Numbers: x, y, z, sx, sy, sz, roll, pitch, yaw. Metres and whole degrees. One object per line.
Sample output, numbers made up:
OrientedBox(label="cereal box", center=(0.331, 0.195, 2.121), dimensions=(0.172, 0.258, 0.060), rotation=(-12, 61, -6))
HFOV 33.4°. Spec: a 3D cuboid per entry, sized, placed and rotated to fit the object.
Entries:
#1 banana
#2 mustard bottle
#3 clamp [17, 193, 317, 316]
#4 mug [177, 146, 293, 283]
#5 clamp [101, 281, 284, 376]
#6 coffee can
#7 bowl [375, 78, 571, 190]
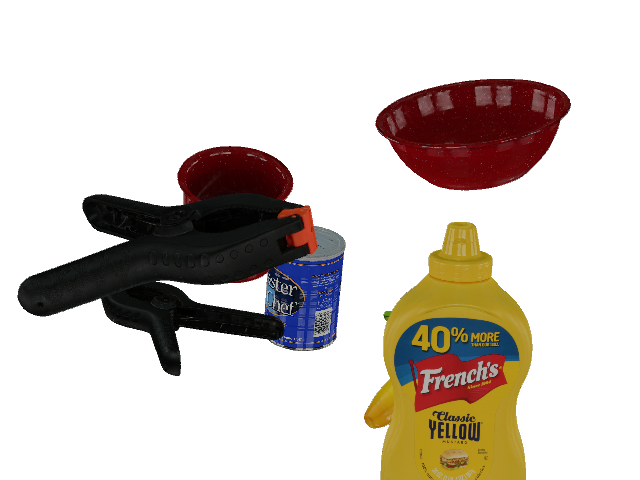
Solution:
OrientedBox(label="banana", center=(0.086, 0.114, 1.001), dimensions=(0.070, 0.037, 0.197), rotation=(-22, 18, 18))
OrientedBox(label="mustard bottle", center=(0.089, 0.083, 0.699), dimensions=(0.096, 0.192, 0.058), rotation=(2, 13, 7))
OrientedBox(label="clamp", center=(-0.091, 0.006, 0.627), dimensions=(0.172, 0.039, 0.120), rotation=(-3, 35, 22))
OrientedBox(label="mug", center=(-0.080, -0.014, 0.874), dimensions=(0.093, 0.081, 0.117), rotation=(33, 45, 29))
OrientedBox(label="clamp", center=(-0.165, 0.081, 1.121), dimensions=(0.210, 0.036, 0.164), rotation=(19, 20, 28))
OrientedBox(label="coffee can", center=(-0.023, 0.063, 1.437), dimensions=(0.103, 0.140, 0.103), rotation=(4, 24, -2))
OrientedBox(label="bowl", center=(0.130, -0.085, 0.899), dimensions=(0.162, 0.055, 0.162), rotation=(-9, 25, 4))
